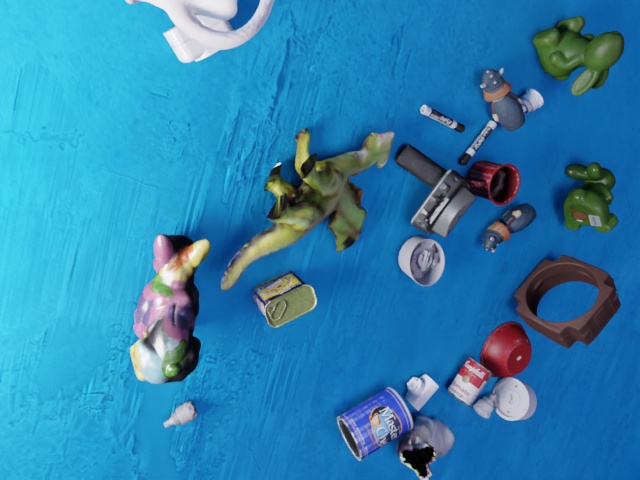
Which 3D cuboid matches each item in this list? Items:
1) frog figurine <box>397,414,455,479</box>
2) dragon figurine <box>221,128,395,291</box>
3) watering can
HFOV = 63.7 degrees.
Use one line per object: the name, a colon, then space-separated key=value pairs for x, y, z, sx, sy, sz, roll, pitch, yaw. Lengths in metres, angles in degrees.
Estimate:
frog figurine: x=0.264 y=0.493 z=1.277 sx=0.161 sy=0.122 sz=0.136 roll=-33 pitch=115 yaw=-56
dragon figurine: x=0.003 y=-0.049 z=0.969 sx=0.240 sy=0.124 sz=0.410 roll=33 pitch=90 yaw=-39
watering can: x=-0.169 y=-0.442 z=0.753 sx=0.224 sy=0.103 sz=0.352 roll=6 pitch=76 yaw=-13
